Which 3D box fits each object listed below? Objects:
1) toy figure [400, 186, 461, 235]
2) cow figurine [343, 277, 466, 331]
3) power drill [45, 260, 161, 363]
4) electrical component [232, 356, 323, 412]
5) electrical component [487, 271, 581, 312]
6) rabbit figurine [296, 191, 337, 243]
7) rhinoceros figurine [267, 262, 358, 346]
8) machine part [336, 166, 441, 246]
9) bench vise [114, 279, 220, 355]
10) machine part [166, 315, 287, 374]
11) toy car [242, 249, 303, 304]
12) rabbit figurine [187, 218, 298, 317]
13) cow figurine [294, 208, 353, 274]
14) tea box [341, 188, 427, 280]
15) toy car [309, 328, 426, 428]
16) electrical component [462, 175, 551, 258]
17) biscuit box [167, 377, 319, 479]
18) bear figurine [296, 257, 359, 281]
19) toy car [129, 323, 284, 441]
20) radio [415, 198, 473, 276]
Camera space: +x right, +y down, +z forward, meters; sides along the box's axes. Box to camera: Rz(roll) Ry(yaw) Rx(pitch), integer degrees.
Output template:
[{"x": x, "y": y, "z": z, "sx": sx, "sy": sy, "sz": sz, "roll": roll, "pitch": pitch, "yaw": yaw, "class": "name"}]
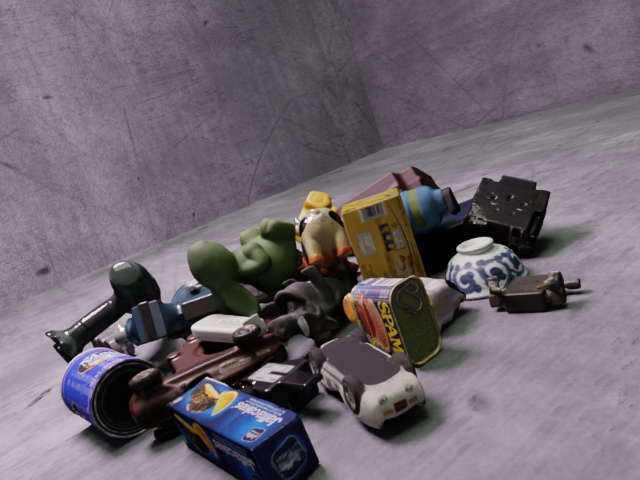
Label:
[{"x": 0.141, "y": -0.045, "z": 0.910, "sx": 0.180, "sy": 0.089, "sz": 0.082, "roll": -22, "pitch": -25, "yaw": 19, "class": "toy figure"}, {"x": 0.115, "y": 0.084, "z": 0.758, "sx": 0.167, "sy": 0.068, "sz": 0.098, "roll": -2, "pitch": 15, "yaw": 45, "class": "cow figurine"}, {"x": -0.374, "y": 0.142, "z": 0.970, "sx": 0.207, "sy": 0.086, "sz": 0.232, "roll": -39, "pitch": -14, "yaw": -27, "class": "power drill"}, {"x": -0.040, "y": 0.176, "z": 0.636, "sx": 0.119, "sy": 0.047, "sz": 0.075, "roll": -8, "pitch": 17, "yaw": 43, "class": "electrical component"}, {"x": 0.265, "y": 0.061, "z": 0.678, "sx": 0.102, "sy": 0.045, "sz": 0.078, "roll": -7, "pitch": 18, "yaw": 46, "class": "electrical component"}, {"x": 0.030, "y": -0.013, "z": 1.224, "sx": 0.173, "sy": 0.122, "sz": 0.162, "roll": 20, "pitch": -16, "yaw": 6, "class": "rabbit figurine"}, {"x": -0.007, "y": 0.099, "z": 0.812, "sx": 0.073, "sy": 0.112, "sz": 0.190, "roll": -30, "pitch": -10, "yaw": 38, "class": "rhinoceros figurine"}, {"x": 0.142, "y": -0.050, "z": 1.073, "sx": 0.201, "sy": 0.087, "sz": 0.201, "roll": -35, "pitch": -20, "yaw": 22, "class": "machine part"}, {"x": -0.244, "y": 0.145, "z": 0.971, "sx": 0.224, "sy": 0.129, "sz": 0.240, "roll": -30, "pitch": -8, "yaw": -7, "class": "bench vise"}, {"x": -0.139, "y": 0.171, "z": 0.803, "sx": 0.179, "sy": 0.056, "sz": 0.179, "roll": -17, "pitch": 12, "yaw": 4, "class": "machine part"}, {"x": -0.105, "y": 0.067, "z": 1.000, "sx": 0.162, "sy": 0.103, "sz": 0.109, "roll": -13, "pitch": -15, "yaw": 19, "class": "toy car"}, {"x": -0.132, "y": 0.048, "z": 0.862, "sx": 0.170, "sy": 0.159, "sz": 0.121, "roll": -1, "pitch": -4, "yaw": -34, "class": "rabbit figurine"}, {"x": -0.002, "y": -0.003, "z": 0.914, "sx": 0.085, "sy": 0.127, "sz": 0.195, "roll": -14, "pitch": -14, "yaw": -4, "class": "cow figurine"}, {"x": 0.104, "y": 0.015, "z": 0.843, "sx": 0.098, "sy": 0.169, "sz": 0.068, "roll": -16, "pitch": 13, "yaw": 9, "class": "tea box"}, {"x": 0.045, "y": 0.149, "z": 0.605, "sx": 0.073, "sy": 0.056, "sz": 0.202, "roll": -22, "pitch": 9, "yaw": -16, "class": "toy car"}, {"x": 0.306, "y": -0.047, "z": 0.877, "sx": 0.115, "sy": 0.058, "sz": 0.134, "roll": 17, "pitch": 53, "yaw": 22, "class": "electrical component"}, {"x": -0.089, "y": 0.201, "z": 0.566, "sx": 0.059, "sy": 0.062, "sz": 0.203, "roll": -29, "pitch": 15, "yaw": -35, "class": "biscuit box"}, {"x": -0.030, "y": 0.035, "z": 1.083, "sx": 0.196, "sy": 0.132, "sz": 0.120, "roll": -20, "pitch": -14, "yaw": 32, "class": "bear figurine"}, {"x": -0.141, "y": 0.180, "z": 0.686, "sx": 0.202, "sy": 0.089, "sz": 0.053, "roll": -21, "pitch": 9, "yaw": -14, "class": "toy car"}, {"x": 0.240, "y": -0.009, "z": 0.980, "sx": 0.230, "sy": 0.073, "sz": 0.131, "roll": -23, "pitch": 13, "yaw": -10, "class": "radio"}]
